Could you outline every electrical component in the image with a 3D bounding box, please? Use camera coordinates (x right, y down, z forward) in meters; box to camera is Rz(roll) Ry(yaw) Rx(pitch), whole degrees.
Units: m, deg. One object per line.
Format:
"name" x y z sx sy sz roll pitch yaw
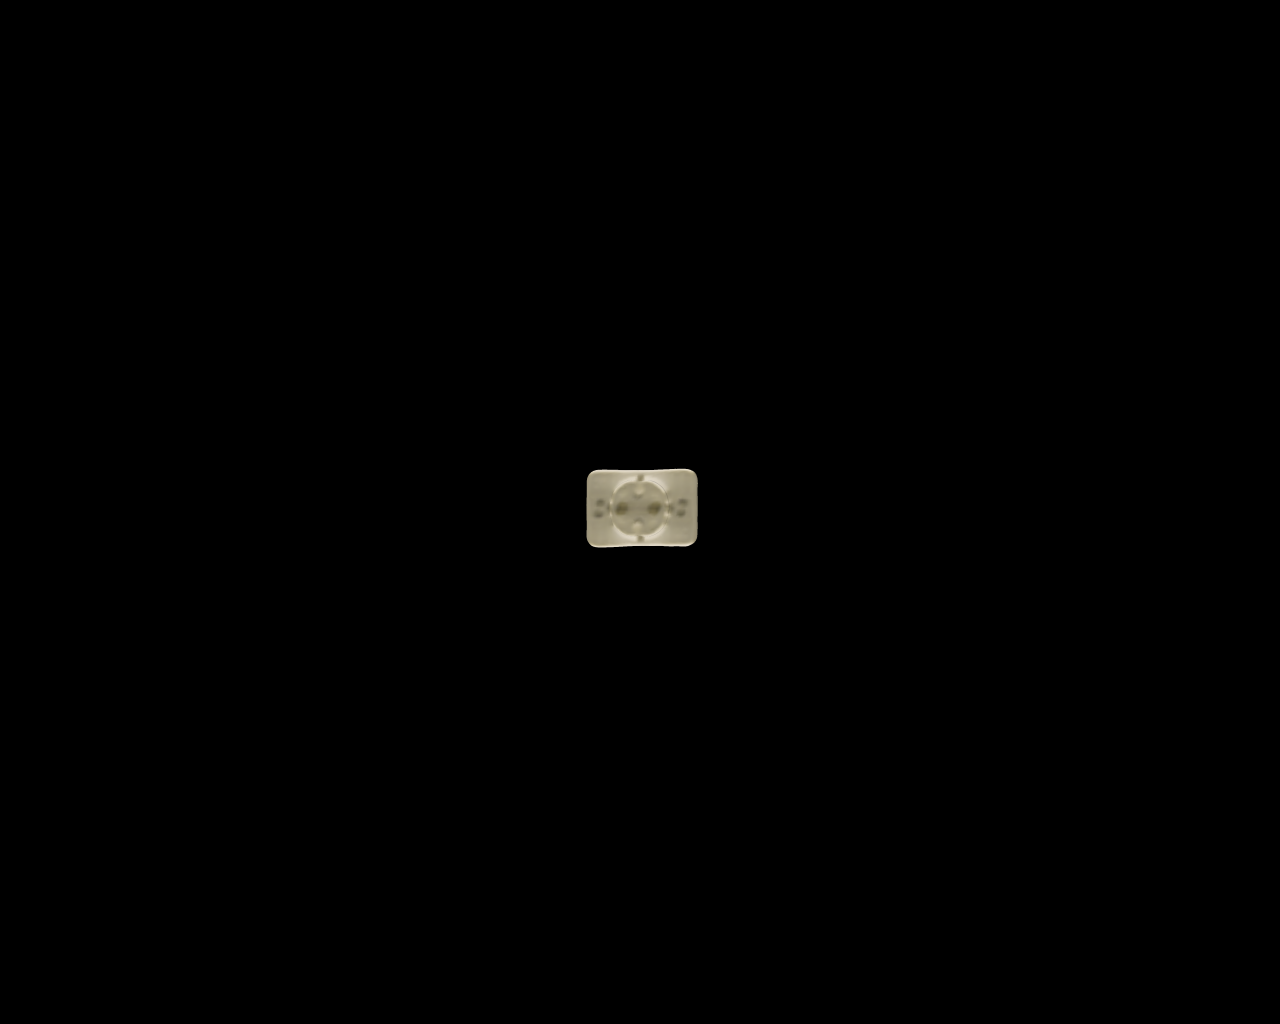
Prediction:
"electrical component" 0.001 -0.003 0.650 0.066 0.047 0.077 0 0 4
